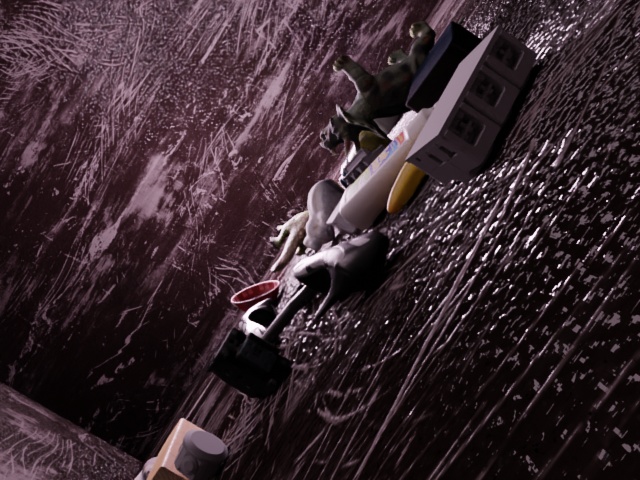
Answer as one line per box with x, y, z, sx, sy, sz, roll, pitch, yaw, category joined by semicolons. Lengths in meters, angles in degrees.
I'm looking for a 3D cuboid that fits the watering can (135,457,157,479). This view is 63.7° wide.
-0.367;0.557;1.078;0.226;0.104;0.346;-57;7;-9;watering can

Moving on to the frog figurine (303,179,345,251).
0.004;-0.061;1.212;0.159;0.121;0.139;-46;26;2;frog figurine

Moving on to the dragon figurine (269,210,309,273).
-0.021;-0.060;1.505;0.240;0.121;0.418;-47;11;21;dragon figurine
